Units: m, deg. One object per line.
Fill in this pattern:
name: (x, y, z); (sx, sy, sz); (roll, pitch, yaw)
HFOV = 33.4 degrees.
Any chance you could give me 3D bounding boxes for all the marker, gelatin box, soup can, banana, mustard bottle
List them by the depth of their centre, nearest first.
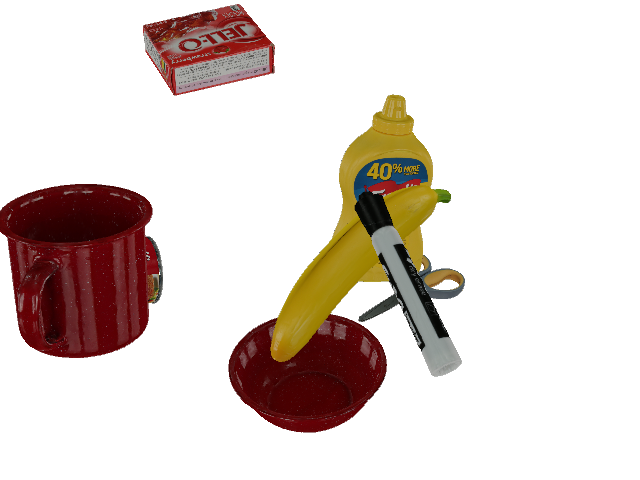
marker: (0.049, 0.022, 0.623); (0.020, 0.121, 0.020); (-19, -26, -10)
banana: (0.028, 0.019, 0.841); (0.037, 0.198, 0.069); (45, -4, 38)
gelatin box: (-0.091, -0.156, 0.866); (0.089, 0.030, 0.073); (-17, 44, -18)
soup can: (-0.214, 0.034, 1.049); (0.102, 0.068, 0.069); (-5, 2, -28)
mustard bottle: (0.066, -0.054, 1.088); (0.096, 0.192, 0.058); (-1, 24, -16)

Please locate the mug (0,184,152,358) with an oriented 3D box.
mug: (-0.151, 0.024, 0.652); (0.093, 0.081, 0.117); (5, 26, 9)

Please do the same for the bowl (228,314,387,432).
bowl: (-0.012, 0.145, 1.097); (0.162, 0.055, 0.162); (-2, 36, 2)

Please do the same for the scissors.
scissors: (0.093, 0.052, 1.290); (0.201, 0.016, 0.096); (-9, 40, -40)
